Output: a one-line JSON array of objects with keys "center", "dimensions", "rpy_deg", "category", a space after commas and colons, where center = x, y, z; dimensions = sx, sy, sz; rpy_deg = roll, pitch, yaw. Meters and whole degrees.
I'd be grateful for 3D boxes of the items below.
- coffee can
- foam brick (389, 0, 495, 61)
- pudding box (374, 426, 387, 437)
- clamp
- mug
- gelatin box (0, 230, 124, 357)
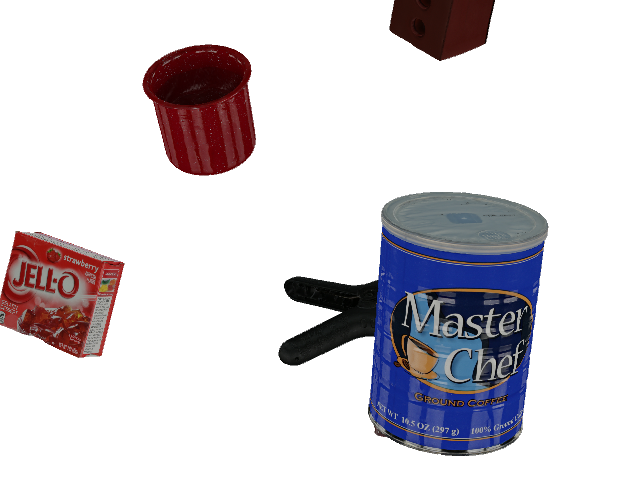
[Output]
[{"center": [0.085, 0.050, 0.681], "dimensions": [0.103, 0.140, 0.103], "rpy_deg": [2, 19, -1], "category": "coffee can"}, {"center": [0.088, -0.174, 0.738], "dimensions": [0.051, 0.078, 0.053], "rpy_deg": [-29, 52, -34], "category": "foam brick"}, {"center": [0.121, 0.174, 1.156], "dimensions": [0.113, 0.090, 0.039], "rpy_deg": [9, 22, -1], "category": "pudding box"}, {"center": [0.040, 0.069, 0.965], "dimensions": [0.172, 0.039, 0.120], "rpy_deg": [-5, 37, 15], "category": "clamp"}, {"center": [-0.104, -0.119, 0.938], "dimensions": [0.093, 0.081, 0.117], "rpy_deg": [-15, 44, -8], "category": "mug"}, {"center": [-0.195, 0.039, 0.793], "dimensions": [0.089, 0.073, 0.030], "rpy_deg": [18, 6, 26], "category": "gelatin box"}]
